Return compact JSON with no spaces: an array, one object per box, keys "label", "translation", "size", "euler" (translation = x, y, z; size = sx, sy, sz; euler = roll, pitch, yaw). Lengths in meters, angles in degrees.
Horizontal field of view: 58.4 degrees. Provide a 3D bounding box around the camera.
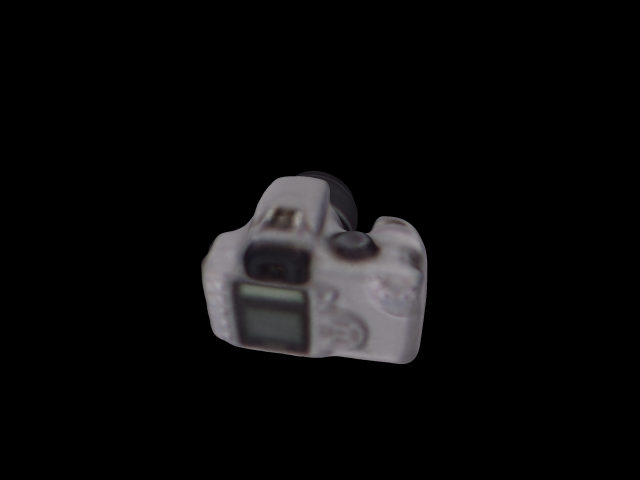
[{"label":"camera","translation":[0.004,0.001,0.400],"size":[0.143,0.101,0.137],"euler":[6,36,8]}]
